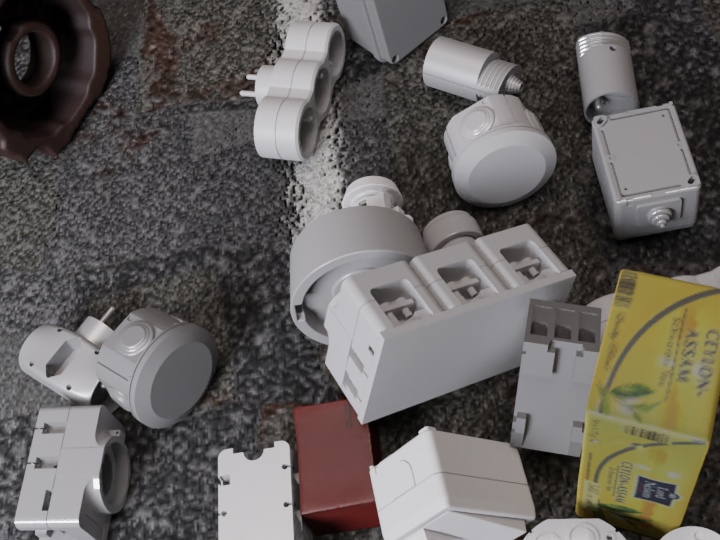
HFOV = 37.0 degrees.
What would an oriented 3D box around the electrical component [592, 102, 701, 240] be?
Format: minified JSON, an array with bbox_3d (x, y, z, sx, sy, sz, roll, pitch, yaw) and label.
[{"bbox_3d":[0.212,-0.065,0.796,0.062,0.061,0.096,-11,57,6],"label":"electrical component"}]

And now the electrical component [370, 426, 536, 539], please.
[{"bbox_3d":[0.064,0.145,0.682,0.062,0.096,0.061,-42,46,37],"label":"electrical component"}]

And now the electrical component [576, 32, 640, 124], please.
[{"bbox_3d":[0.199,-0.160,0.870,0.043,0.043,0.081,-5,57,10],"label":"electrical component"}]

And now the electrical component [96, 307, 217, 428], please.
[{"bbox_3d":[-0.147,0.070,0.784,0.051,0.080,0.080,24,66,31],"label":"electrical component"}]

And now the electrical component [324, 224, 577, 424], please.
[{"bbox_3d":[0.057,0.032,0.724,0.150,0.089,0.061,-17,52,-26],"label":"electrical component"}]

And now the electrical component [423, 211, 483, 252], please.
[{"bbox_3d":[0.075,-0.011,0.803,0.045,0.045,0.055,-21,56,-1],"label":"electrical component"}]

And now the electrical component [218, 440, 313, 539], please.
[{"bbox_3d":[-0.062,0.168,0.715,0.050,0.055,0.089,-10,56,7],"label":"electrical component"}]

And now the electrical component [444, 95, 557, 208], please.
[{"bbox_3d":[0.106,-0.090,0.826,0.080,0.080,0.051,-16,51,2],"label":"electrical component"}]

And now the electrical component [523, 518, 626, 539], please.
[{"bbox_3d":[0.133,0.193,0.658,0.080,0.051,0.080,-6,57,9],"label":"electrical component"}]

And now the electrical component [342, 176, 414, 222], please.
[{"bbox_3d":[0.011,-0.039,0.833,0.066,0.048,0.055,-24,50,25],"label":"electrical component"}]

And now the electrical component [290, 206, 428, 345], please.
[{"bbox_3d":[0.000,0.000,0.780,0.108,0.108,0.060,-15,50,4],"label":"electrical component"}]

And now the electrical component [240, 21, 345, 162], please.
[{"bbox_3d":[-0.066,-0.156,0.923,0.074,0.052,0.138,7,60,17],"label":"electrical component"}]

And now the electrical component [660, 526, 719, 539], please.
[{"bbox_3d":[0.230,0.199,0.617,0.138,0.073,0.052,36,72,29],"label":"electrical component"}]

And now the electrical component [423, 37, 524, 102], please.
[{"bbox_3d":[0.098,-0.163,0.895,0.081,0.043,0.043,23,66,24],"label":"electrical component"}]

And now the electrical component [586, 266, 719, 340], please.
[{"bbox_3d":[0.223,0.047,0.728,0.138,0.052,0.073,-15,56,2],"label":"electrical component"}]

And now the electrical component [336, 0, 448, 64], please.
[{"bbox_3d":[0.024,-0.243,0.921,0.078,0.113,0.057,-40,55,-13],"label":"electrical component"}]

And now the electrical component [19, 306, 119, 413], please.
[{"bbox_3d":[-0.206,0.062,0.823,0.077,0.043,0.079,26,67,26],"label":"electrical component"}]

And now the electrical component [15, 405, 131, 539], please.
[{"bbox_3d":[-0.200,0.146,0.765,0.056,0.050,0.089,-3,58,11],"label":"electrical component"}]
